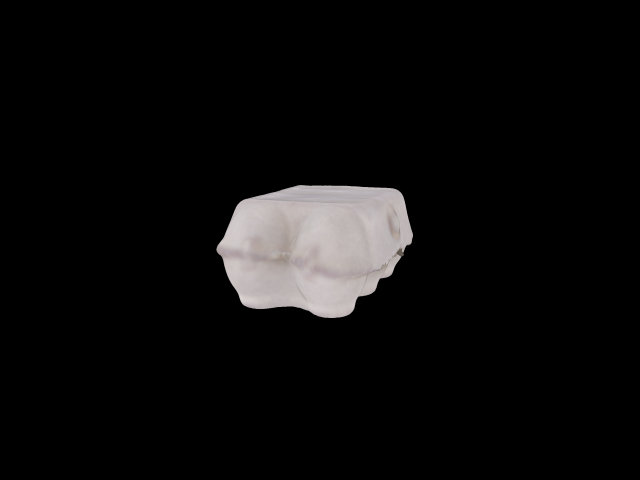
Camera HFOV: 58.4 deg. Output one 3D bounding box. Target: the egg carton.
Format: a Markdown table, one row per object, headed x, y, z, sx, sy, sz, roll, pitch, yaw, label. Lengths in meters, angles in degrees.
| x | y | z | sx | sy | sz | roll | pitch | yaw | label |
| --- | --- | --- | --- | --- | --- | --- | --- | --- | --- |
| 0.004 | 0.001 | 0.400 | 0.107 | 0.069 | 0.151 | 4 | 12 | 19 | egg carton |
